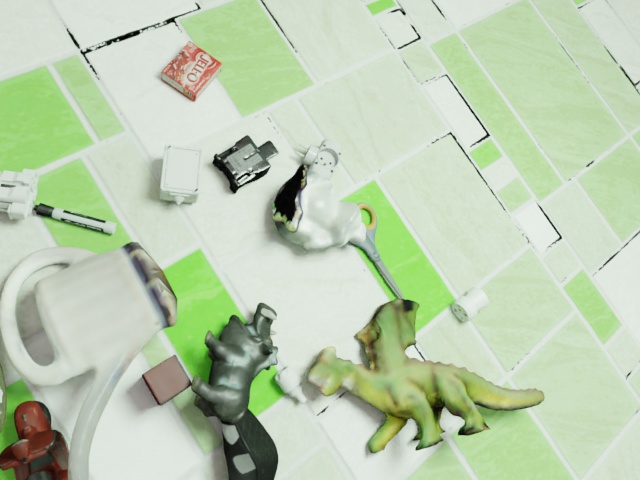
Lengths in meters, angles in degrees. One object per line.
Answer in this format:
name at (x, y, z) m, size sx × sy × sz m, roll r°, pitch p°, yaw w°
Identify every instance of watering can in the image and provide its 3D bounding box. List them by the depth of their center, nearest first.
watering can at (-0.301, 0.132, 0.710) m, size 0.226 × 0.353 × 0.101 m, roll -26°, pitch -28°, yaw -23°

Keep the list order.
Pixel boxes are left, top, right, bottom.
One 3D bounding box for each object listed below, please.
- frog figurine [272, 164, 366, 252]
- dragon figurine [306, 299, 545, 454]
frog figurine at (0.003, -0.045, 0.901) m, size 0.158 × 0.140 × 0.121 m, roll 21°, pitch -36°, yaw -36°
dragon figurine at (0.171, 0.212, 0.873) m, size 0.412 × 0.246 × 0.120 m, roll -9°, pitch -21°, yaw -22°
